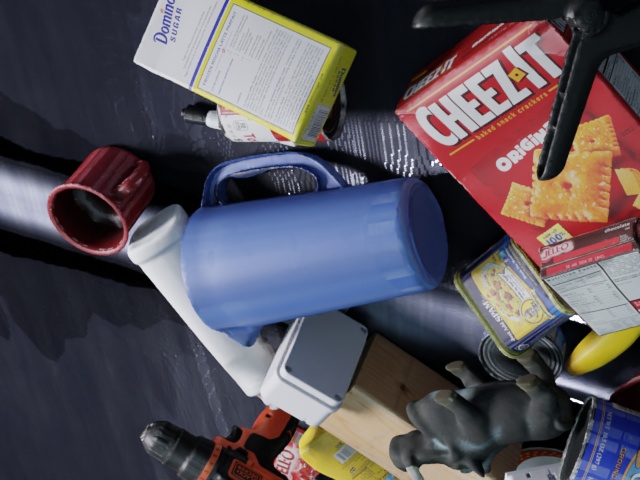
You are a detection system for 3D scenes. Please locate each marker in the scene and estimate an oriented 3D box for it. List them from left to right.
[{"bbox_3d":[-0.078,-0.112,1.036,0.121,0.020,0.020,13,133,14],"label":"marker"}]

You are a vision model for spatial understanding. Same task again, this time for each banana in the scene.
[{"bbox_3d":[0.283,0.062,1.004,0.069,0.037,0.198,2,137,-1],"label":"banana"}]

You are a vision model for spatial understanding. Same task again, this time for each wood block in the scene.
[{"bbox_3d":[0.112,0.207,1.178,0.206,0.090,0.090,35,133,-6],"label":"wood block"}]

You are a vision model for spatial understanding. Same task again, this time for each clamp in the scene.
[{"bbox_3d":[0.195,-0.155,0.786,0.210,0.036,0.164,-34,106,5],"label":"clamp"}]

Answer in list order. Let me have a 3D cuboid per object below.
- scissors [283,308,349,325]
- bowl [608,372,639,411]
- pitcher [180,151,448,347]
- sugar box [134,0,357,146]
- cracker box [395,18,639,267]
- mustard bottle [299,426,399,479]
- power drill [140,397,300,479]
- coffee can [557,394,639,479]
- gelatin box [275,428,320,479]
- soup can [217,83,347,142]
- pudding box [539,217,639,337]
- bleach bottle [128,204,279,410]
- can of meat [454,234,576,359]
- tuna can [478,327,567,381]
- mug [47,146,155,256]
[{"bbox_3d":[-0.043,0.094,1.202,0.202,0.016,0.096,-15,121,34],"label":"scissors"},{"bbox_3d":[0.366,0.167,1.051,0.162,0.055,0.162,13,133,14],"label":"bowl"},{"bbox_3d":[-0.007,0.001,1.039,0.243,0.145,0.149,-11,136,27],"label":"pitcher"},{"bbox_3d":[-0.066,-0.158,0.921,0.176,0.048,0.093,29,100,21],"label":"sugar box"},{"bbox_3d":[0.195,-0.086,0.896,0.213,0.072,0.164,44,132,-15],"label":"cracker box"},{"bbox_3d":[0.073,0.274,1.267,0.191,0.058,0.096,42,100,-14],"label":"mustard bottle"},{"bbox_3d":[-0.092,0.210,1.206,0.184,0.187,0.057,33,136,-8],"label":"power drill"},{"bbox_3d":[0.308,0.218,1.009,0.140,0.102,0.103,19,134,8],"label":"coffee can"},{"bbox_3d":[-0.032,0.275,1.346,0.073,0.030,0.089,26,134,1],"label":"gelatin box"},{"bbox_3d":[-0.035,-0.123,0.971,0.102,0.068,0.068,1,129,23],"label":"soup can"},{"bbox_3d":[0.252,0.034,0.908,0.090,0.039,0.113,-19,135,34],"label":"pudding box"},{"bbox_3d":[-0.108,0.085,1.150,0.068,0.102,0.250,-31,108,5],"label":"bleach bottle"},{"bbox_3d":[0.190,0.046,1.007,0.102,0.057,0.084,56,132,13],"label":"can of meat"},{"bbox_3d":[0.207,0.110,1.089,0.086,0.033,0.086,13,133,14],"label":"tuna can"},{"bbox_3d":[-0.217,-0.049,1.110,0.093,0.081,0.117,44,133,-16],"label":"mug"}]
